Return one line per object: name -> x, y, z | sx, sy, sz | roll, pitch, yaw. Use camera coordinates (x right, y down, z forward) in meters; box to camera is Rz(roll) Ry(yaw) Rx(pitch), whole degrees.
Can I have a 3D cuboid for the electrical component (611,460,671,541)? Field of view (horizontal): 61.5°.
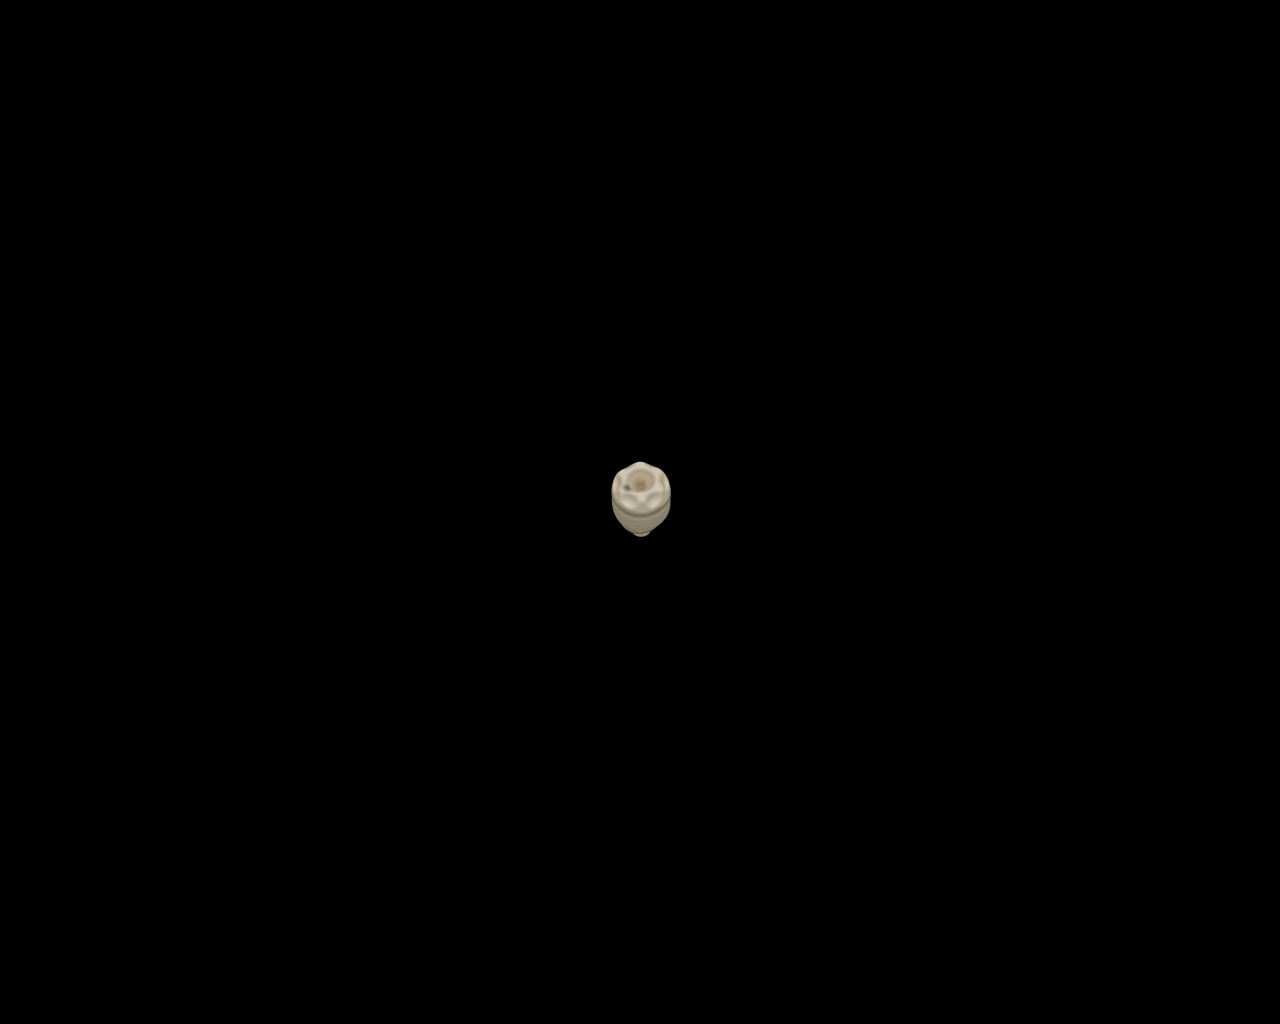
electrical component -> 0.001, -0.003, 0.650 | 0.035, 0.035, 0.061 | 0, -32, 0
